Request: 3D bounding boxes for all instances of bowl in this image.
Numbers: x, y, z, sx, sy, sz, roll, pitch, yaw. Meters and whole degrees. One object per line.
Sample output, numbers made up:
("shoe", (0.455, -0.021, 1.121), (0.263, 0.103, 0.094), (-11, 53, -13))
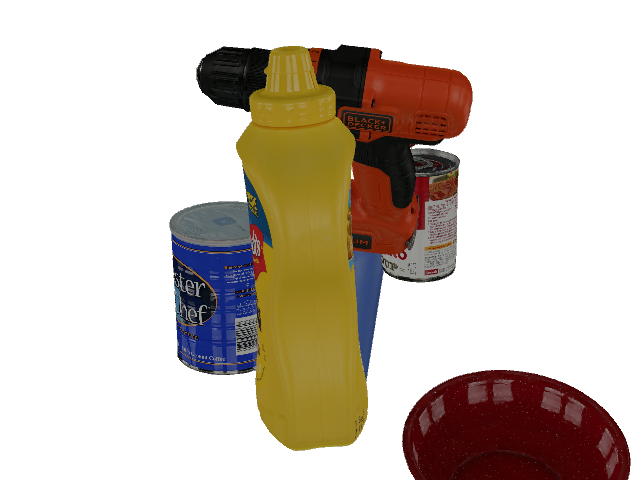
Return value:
("bowl", (0.140, 0.167, 0.780), (0.162, 0.055, 0.162), (-1, 35, 0))

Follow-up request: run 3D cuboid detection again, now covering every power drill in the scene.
("power drill", (0.008, -0.064, 0.767), (0.184, 0.057, 0.188), (9, -30, 5))

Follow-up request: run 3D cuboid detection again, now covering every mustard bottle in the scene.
("mustard bottle", (-0.009, 0.000, 0.531), (0.058, 0.192, 0.096), (-4, 20, -4))

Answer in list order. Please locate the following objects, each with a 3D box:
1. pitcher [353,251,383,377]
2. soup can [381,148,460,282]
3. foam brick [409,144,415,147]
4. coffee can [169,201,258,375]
("pitcher", (-0.006, 0.082, 1.232), (0.149, 0.243, 0.144), (23, 27, 40))
("soup can", (0.087, -0.023, 0.938), (0.068, 0.102, 0.068), (-1, 23, 0))
("foam brick", (0.070, -0.138, 1.211), (0.078, 0.053, 0.051), (23, 36, 31))
("coffee can", (-0.092, 0.045, 1.036), (0.103, 0.140, 0.103), (0, 22, 0))
